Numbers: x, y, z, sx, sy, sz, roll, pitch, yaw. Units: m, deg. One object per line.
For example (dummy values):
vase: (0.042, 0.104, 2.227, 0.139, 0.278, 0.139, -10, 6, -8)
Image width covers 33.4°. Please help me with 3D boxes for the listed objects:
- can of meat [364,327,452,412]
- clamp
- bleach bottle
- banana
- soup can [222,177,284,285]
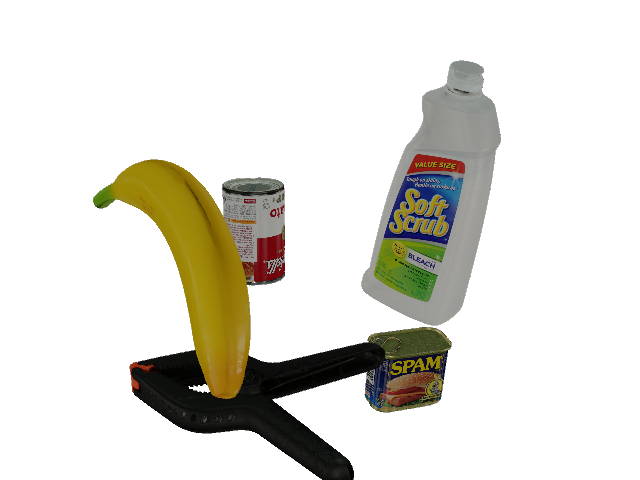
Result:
can of meat: (0.107, 0.161, 1.328, 0.102, 0.084, 0.057, -5, 27, -21)
clamp: (-0.051, 0.121, 0.876, 0.210, 0.036, 0.164, 10, 31, 16)
bleach bottle: (0.104, -0.047, 0.978, 0.103, 0.251, 0.067, 27, 39, 27)
banana: (-0.081, 0.006, 0.647, 0.037, 0.070, 0.198, 4, 34, -38)
soup can: (-0.072, -0.011, 1.142, 0.068, 0.102, 0.068, 1, 17, 0)
